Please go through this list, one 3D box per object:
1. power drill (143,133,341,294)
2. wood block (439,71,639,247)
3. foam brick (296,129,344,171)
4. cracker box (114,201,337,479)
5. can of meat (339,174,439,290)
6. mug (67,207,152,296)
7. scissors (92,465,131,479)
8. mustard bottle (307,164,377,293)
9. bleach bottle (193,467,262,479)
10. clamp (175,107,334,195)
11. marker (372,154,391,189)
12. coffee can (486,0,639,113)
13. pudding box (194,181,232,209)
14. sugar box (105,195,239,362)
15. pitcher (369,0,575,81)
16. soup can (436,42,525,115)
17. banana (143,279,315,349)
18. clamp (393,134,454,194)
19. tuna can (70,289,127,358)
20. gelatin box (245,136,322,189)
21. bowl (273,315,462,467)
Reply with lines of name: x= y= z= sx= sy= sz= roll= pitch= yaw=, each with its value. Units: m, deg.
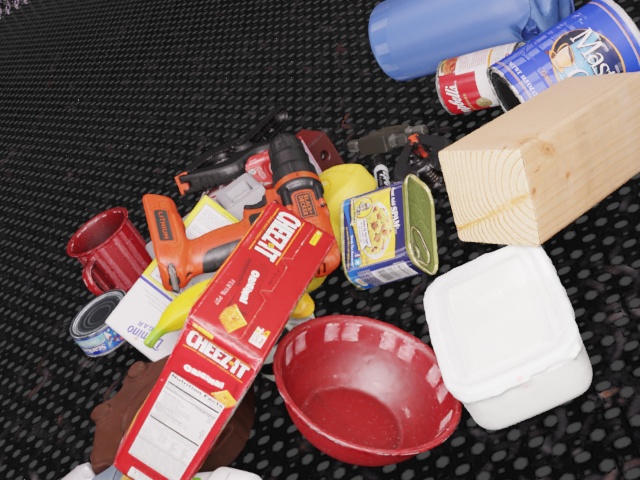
power drill: x=-0.085 y=-0.028 z=1.106 sx=0.187 sy=0.057 sz=0.184 roll=-13 pitch=52 yaw=-6
wood block: x=0.215 y=-0.078 z=0.979 sx=0.091 sy=0.090 sz=0.205 roll=5 pitch=28 yaw=47
foam brick: x=-0.022 y=-0.094 z=1.333 sx=0.078 sy=0.053 sz=0.051 roll=-45 pitch=31 yaw=-19
cracker box: x=-0.082 y=0.093 z=0.887 sx=0.214 sy=0.072 sz=0.164 roll=-59 pitch=0 yaw=41
can of meat: x=0.069 y=-0.006 z=1.085 sx=0.084 sy=0.057 sz=0.102 roll=-17 pitch=60 yaw=30
mug: x=-0.266 y=0.026 z=1.364 sx=0.093 sy=0.081 sz=0.117 roll=-17 pitch=33 yaw=27
scissors: x=-0.183 y=0.199 z=0.972 sx=0.096 sy=0.016 sz=0.201 roll=-22 pitch=27 yaw=9
mustard bottle: x=-0.008 y=0.001 z=1.170 sx=0.096 sy=0.058 sz=0.191 roll=-21 pitch=30 yaw=44
bleach bottle: x=-0.142 y=0.254 z=0.927 sx=0.251 sy=0.068 sz=0.102 roll=-16 pitch=33 yaw=24
clamp: x=-0.092 y=-0.115 z=1.421 sx=0.209 sy=0.036 sz=0.165 roll=-31 pitch=27 yaw=-21
marker: x=0.072 y=-0.065 z=1.230 sx=0.020 sy=0.020 sz=0.121 roll=-25 pitch=30 yaw=14
coffee can: x=0.262 y=-0.177 z=1.127 sx=0.140 sy=0.102 sz=0.103 roll=-33 pitch=29 yaw=1
pudding box: x=-0.122 y=-0.026 z=1.344 sx=0.090 sy=0.039 sz=0.113 roll=-16 pitch=33 yaw=30
sugar box: x=-0.141 y=0.049 z=1.160 sx=0.176 sy=0.093 sz=0.048 roll=-52 pitch=-9 yaw=-3
pitcher: x=0.188 y=-0.289 z=1.345 sx=0.243 sy=0.145 sz=0.148 roll=-12 pitch=1 yaw=38
soup can: x=0.196 y=-0.188 z=1.245 sx=0.102 sy=0.068 sz=0.068 roll=-8 pitch=38 yaw=36
banana: x=-0.082 y=0.062 z=1.019 sx=0.198 sy=0.037 sz=0.069 roll=-16 pitch=52 yaw=32
clamp: x=0.129 y=-0.073 z=1.168 sx=0.120 sy=0.039 sz=0.171 roll=-22 pitch=35 yaw=18
tuna can: x=-0.260 y=0.100 z=1.296 sx=0.086 sy=0.033 sz=0.086 roll=-25 pitch=30 yaw=15
gelatin box: x=-0.036 y=-0.071 z=1.275 sx=0.073 sy=0.089 sz=0.030 roll=-19 pitch=32 yaw=23
bowl: x=0.034 y=0.135 z=0.890 sx=0.162 sy=0.055 sz=0.162 roll=11 pitch=34 yaw=-8
